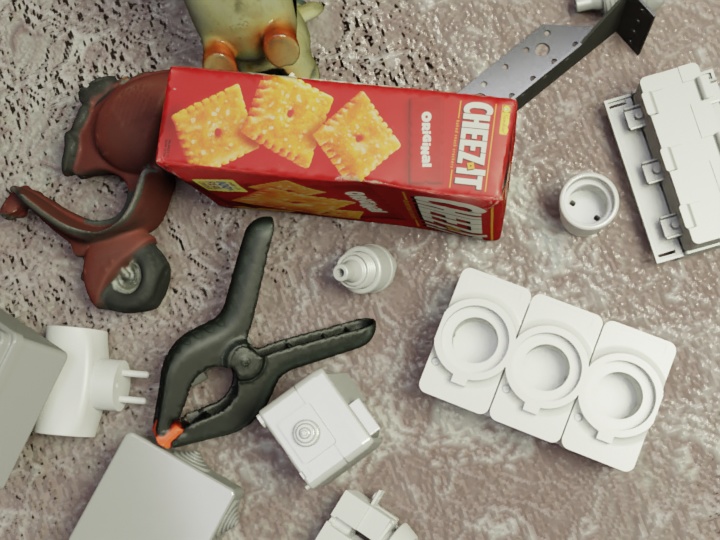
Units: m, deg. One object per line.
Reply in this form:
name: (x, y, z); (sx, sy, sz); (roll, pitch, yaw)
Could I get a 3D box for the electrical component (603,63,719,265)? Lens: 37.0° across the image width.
electrical component: (0.226, -0.074, 0.740); (0.079, 0.063, 0.121); (-16, 81, 4)

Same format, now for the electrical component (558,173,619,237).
electrical component: (0.158, -0.044, 0.752); (0.040, 0.046, 0.040); (-1, 82, 6)

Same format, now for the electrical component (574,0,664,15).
electrical component: (0.186, -0.198, 0.777); (0.061, 0.035, 0.035); (-11, 81, 7)

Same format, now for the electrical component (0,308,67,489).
electrical component: (-0.274, 0.082, 0.756); (0.109, 0.056, 0.108); (23, 86, 41)

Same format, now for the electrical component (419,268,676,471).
electrical component: (0.126, 0.067, 0.732); (0.150, 0.061, 0.089); (21, 85, 9)

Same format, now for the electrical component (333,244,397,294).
electrical component: (0.000, 0.000, 0.755); (0.035, 0.061, 0.035); (2, 94, 26)

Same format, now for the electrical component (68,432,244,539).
electrical component: (-0.140, 0.172, 0.754); (0.100, 0.048, 0.099); (27, 86, 9)

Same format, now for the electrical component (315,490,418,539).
electrical component: (0.006, 0.185, 0.738); (0.055, 0.048, 0.066); (31, 86, 17)

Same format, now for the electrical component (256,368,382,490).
electrical component: (-0.023, 0.105, 0.726); (0.061, 0.096, 0.061); (-36, 79, -1)

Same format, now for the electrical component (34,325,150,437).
electrical component: (-0.191, 0.082, 0.775); (0.079, 0.043, 0.077); (4, 82, 7)
